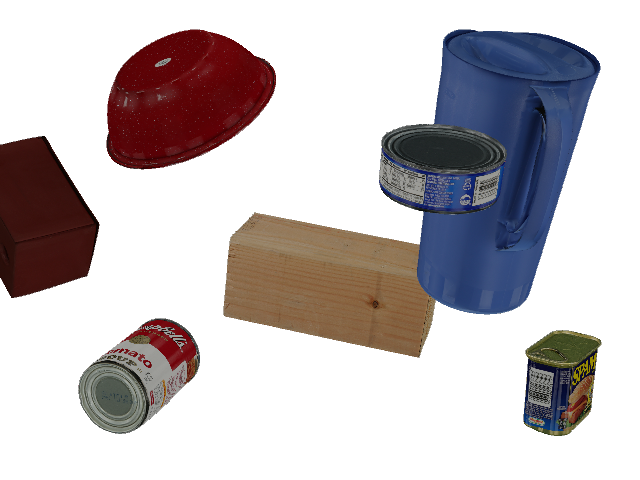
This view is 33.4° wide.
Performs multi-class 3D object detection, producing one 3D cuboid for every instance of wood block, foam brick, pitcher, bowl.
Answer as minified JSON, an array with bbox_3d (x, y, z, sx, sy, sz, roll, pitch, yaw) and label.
[{"bbox_3d":[0.014,0.044,1.097,0.206,0.091,0.090,12,22,11],"label":"wood block"},{"bbox_3d":[-0.175,-0.015,0.639,0.051,0.078,0.053,-18,-32,-33],"label":"foam brick"},{"bbox_3d":[0.158,-0.054,0.944,0.145,0.243,0.149,22,32,25],"label":"pitcher"},{"bbox_3d":[-0.122,-0.132,0.910,0.162,0.055,0.162,-17,37,13],"label":"bowl"}]

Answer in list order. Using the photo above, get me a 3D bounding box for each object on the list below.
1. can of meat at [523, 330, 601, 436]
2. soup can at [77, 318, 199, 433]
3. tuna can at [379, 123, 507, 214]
[{"bbox_3d":[0.258,0.152,1.145,0.058,0.084,0.101,12,18,32],"label":"can of meat"},{"bbox_3d":[-0.158,0.117,0.933,0.069,0.068,0.102,0,17,20],"label":"soup can"},{"bbox_3d":[0.083,-0.050,0.734,0.086,0.034,0.086,3,26,-2],"label":"tuna can"}]
